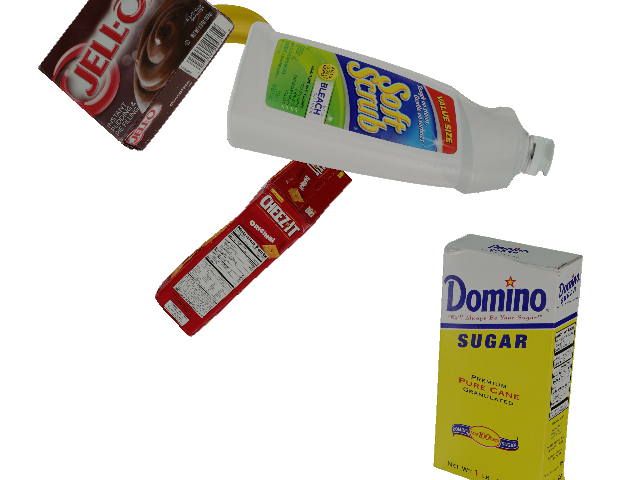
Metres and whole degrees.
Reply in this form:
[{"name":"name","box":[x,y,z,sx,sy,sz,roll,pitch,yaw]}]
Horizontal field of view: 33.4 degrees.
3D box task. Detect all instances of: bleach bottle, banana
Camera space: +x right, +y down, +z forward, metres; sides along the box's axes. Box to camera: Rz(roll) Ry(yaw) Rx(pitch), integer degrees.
[{"name":"bleach bottle","box":[0.058,-0.097,0.841,0.251,0.102,0.068,12,-25,2]},{"name":"banana","box":[-0.106,-0.197,1.030,0.070,0.037,0.197,44,38,20]}]

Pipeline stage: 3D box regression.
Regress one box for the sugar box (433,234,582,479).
[{"name":"sugar box","box":[0.132,0.090,0.768,0.093,0.176,0.048,12,21,37]}]

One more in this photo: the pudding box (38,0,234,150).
[{"name":"pudding box","box":[-0.127,-0.133,0.739,0.090,0.113,0.039,40,4,18]}]

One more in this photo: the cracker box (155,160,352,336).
[{"name":"cracker box","box":[-0.078,-0.004,1.230,0.214,0.072,0.164,-42,4,27]}]
